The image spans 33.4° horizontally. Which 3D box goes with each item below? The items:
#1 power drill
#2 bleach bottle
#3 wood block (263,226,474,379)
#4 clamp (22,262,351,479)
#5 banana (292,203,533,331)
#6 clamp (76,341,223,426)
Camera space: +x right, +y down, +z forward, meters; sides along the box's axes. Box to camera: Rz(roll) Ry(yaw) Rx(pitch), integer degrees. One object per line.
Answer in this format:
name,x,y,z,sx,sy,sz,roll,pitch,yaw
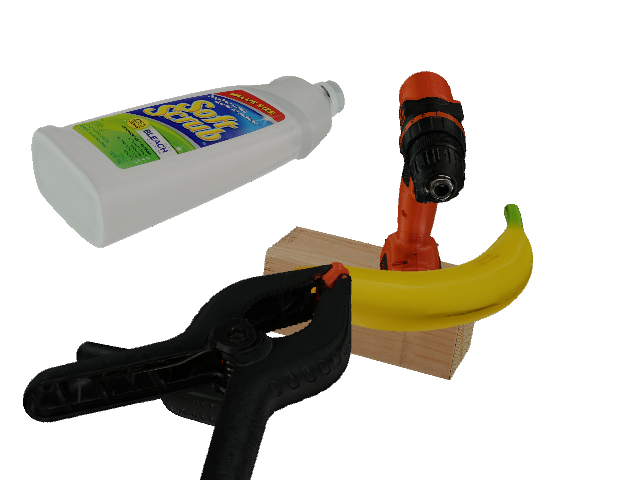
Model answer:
power drill,0.088,-0.029,0.904,0.057,0.188,0.184,5,32,0
bleach bottle,-0.089,-0.080,0.834,0.250,0.068,0.103,-26,51,-33
wood block,0.051,0.061,1.094,0.206,0.091,0.090,14,23,17
clamp,-0.035,0.065,0.494,0.171,0.039,0.120,-29,51,-32
banana,0.072,0.027,0.680,0.197,0.037,0.070,-14,48,-35
clamp,-0.096,0.115,0.928,0.164,0.036,0.210,-8,17,-36
